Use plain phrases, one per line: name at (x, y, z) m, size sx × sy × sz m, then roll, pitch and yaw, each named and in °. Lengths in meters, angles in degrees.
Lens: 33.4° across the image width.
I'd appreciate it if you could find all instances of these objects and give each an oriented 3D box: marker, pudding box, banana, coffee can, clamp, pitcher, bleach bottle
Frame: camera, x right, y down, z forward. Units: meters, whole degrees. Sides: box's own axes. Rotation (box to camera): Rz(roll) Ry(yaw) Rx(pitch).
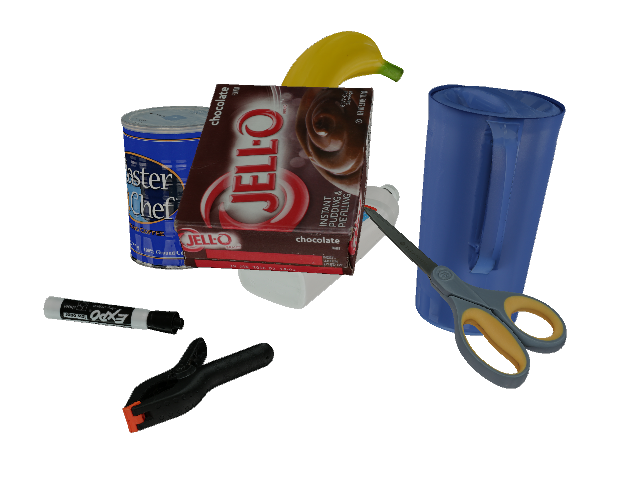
marker at (-0.171, 0.062, 0.888) m, size 0.121 × 0.020 × 0.020 m, roll 6°, pitch 1°, yaw 14°
pudding box at (-0.021, -0.035, 0.565) m, size 0.090 × 0.113 × 0.039 m, roll 3°, pitch -45°, yaw 7°
banana at (0.005, -0.112, 0.808) m, size 0.037 × 0.069 × 0.197 m, roll -51°, pitch 0°, yaw 45°
coffee can at (-0.140, -0.054, 1.049) m, size 0.103 × 0.140 × 0.103 m, roll 0°, pitch 18°, yaw 0°
clamp at (-0.131, 0.147, 1.117) m, size 0.120 × 0.039 × 0.171 m, roll -11°, pitch 19°, yaw 36°
pitcher at (0.162, -0.028, 1.072) m, size 0.148 × 0.243 × 0.145 m, roll -15°, pitch 29°, yaw -42°
bleach bottle at (0.013, -0.009, 1.306) m, size 0.103 × 0.068 × 0.250 m, roll 20°, pitch 37°, yaw 29°

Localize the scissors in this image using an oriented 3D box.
scissors at (0.117, 0.032, 0.837) m, size 0.096 × 0.016 × 0.202 m, roll -12°, pitch 48°, yaw -21°
